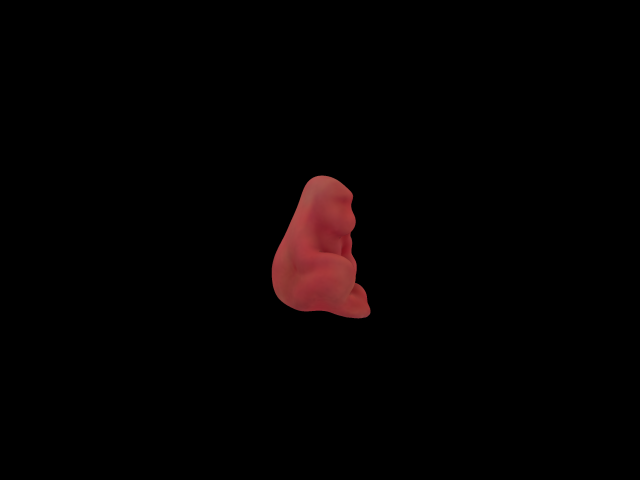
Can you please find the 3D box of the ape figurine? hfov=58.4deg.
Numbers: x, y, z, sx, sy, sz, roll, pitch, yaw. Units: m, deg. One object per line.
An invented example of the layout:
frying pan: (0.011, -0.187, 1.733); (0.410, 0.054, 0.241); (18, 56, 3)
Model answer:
ape figurine: (0.004, 0.001, 0.400); (0.076, 0.092, 0.078); (6, 15, 23)
